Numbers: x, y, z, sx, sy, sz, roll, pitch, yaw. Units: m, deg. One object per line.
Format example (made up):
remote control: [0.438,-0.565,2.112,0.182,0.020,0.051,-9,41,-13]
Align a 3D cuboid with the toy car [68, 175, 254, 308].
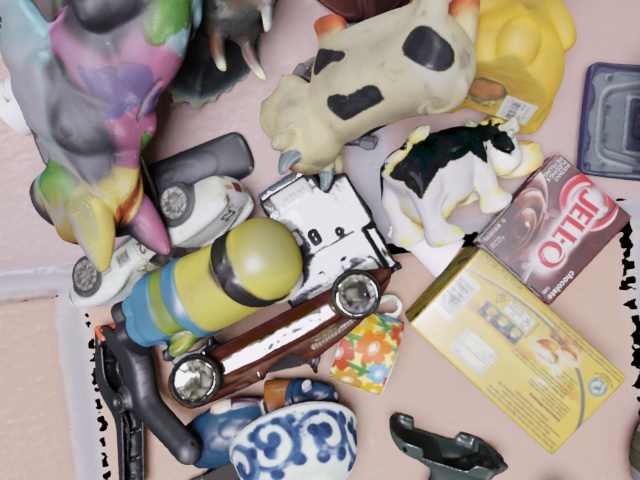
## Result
toy car: [-0.152,0.008,0.506,0.202,0.073,0.056,-36,76,16]

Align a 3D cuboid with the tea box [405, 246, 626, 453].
tea box: [0.173,0.095,0.496,0.169,0.068,0.098,44,94,2]

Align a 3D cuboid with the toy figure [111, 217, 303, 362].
toy figure: [-0.096,0.045,0.459,0.180,0.089,0.082,-24,95,10]

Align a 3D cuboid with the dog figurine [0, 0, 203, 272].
dog figurine: [-0.152,-0.091,0.403,0.192,0.108,0.219,-14,94,23]

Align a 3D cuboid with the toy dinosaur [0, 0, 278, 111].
toy dinosaur: [-0.213,-0.225,0.510,0.405,0.131,0.192,2,90,11]

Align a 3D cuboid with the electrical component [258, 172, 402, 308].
electrical component: [-0.001,-0.002,0.517,0.115,0.058,0.134,-30,88,3]

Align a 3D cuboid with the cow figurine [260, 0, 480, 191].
cow figurine: [0.030,-0.116,0.434,0.195,0.085,0.127,-9,73,38]

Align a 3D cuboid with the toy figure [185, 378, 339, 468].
toy figure: [-0.056,0.171,0.522,0.154,0.064,0.058,-23,46,1]

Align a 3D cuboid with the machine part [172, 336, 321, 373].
machine part: [-0.068,0.115,0.520,0.139,0.084,0.039,-6,57,-6]

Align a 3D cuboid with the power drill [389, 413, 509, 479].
power drill: [0.076,0.276,0.501,0.232,0.086,0.207,14,88,3]

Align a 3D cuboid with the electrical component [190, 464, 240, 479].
electrical component: [-0.087,0.249,0.543,0.094,0.021,0.063,-28,87,5]

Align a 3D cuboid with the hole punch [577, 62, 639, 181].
hole punch: [0.303,-0.107,0.484,0.116,0.092,0.142,6,88,-25]

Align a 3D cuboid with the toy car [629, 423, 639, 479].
toy car: [0.329,0.197,0.464,0.103,0.109,0.161,3,87,9]

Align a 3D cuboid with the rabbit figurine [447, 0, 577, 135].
rabbit figurine: [0.168,-0.205,0.467,0.122,0.162,0.173,20,75,17]

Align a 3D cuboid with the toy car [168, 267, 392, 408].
toy car: [-0.028,0.079,0.439,0.202,0.089,0.053,-26,81,-3]

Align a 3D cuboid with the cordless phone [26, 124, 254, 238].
cordless phone: [-0.169,-0.093,0.530,0.184,0.089,0.146,-22,90,-6]

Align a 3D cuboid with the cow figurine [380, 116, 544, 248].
cow figurine: [0.125,-0.069,0.474,0.167,0.068,0.098,-33,109,-25]

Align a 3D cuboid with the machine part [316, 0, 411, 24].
machine part: [-0.003,-0.280,0.442,0.201,0.201,0.087,43,96,3]

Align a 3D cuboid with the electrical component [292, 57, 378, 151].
electrical component: [0.011,-0.134,0.524,0.102,0.045,0.078,10,120,8]
